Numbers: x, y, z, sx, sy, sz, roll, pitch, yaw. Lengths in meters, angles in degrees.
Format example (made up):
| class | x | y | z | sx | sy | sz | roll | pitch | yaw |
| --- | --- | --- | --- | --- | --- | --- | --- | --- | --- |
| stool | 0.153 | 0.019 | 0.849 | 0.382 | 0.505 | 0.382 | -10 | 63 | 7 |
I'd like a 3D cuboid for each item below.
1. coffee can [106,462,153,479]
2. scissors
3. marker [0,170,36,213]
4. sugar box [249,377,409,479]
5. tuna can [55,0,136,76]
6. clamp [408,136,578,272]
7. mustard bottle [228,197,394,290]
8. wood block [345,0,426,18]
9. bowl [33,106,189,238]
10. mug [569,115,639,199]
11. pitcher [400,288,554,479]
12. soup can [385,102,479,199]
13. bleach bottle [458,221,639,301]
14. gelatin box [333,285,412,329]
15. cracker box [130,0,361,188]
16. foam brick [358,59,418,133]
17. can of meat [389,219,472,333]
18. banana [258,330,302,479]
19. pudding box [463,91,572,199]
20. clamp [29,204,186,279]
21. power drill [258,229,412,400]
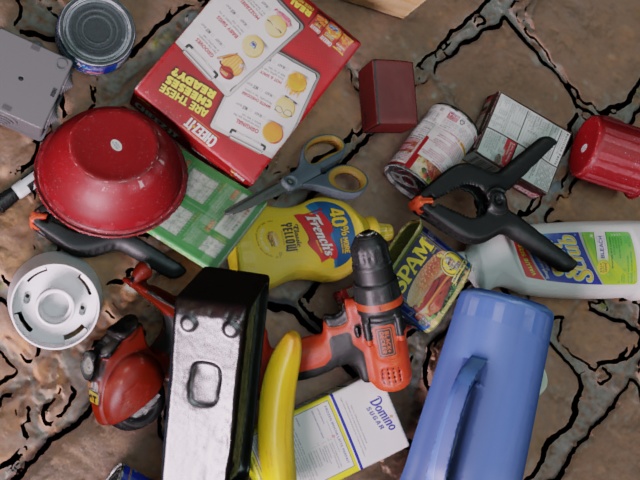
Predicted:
| class | x | y | z | sx | sy | sz | roll | pitch | yaw |
| --- | --- | --- | --- | --- | --- | --- | --- | --- | --- |
| coffee can | -0.167 | 0.305 | 1.087 | 0.140 | 0.103 | 0.102 | 31 | 75 | -11 |
| scissors | -0.016 | -0.053 | 1.179 | 0.096 | 0.016 | 0.201 | 38 | 46 | 4 |
| marker | -0.299 | -0.069 | 1.139 | 0.121 | 0.020 | 0.020 | -39 | 95 | -18 |
| sugar box | 0.002 | 0.222 | 1.182 | 0.176 | 0.048 | 0.093 | -21 | 89 | -21 |
| tuna can | -0.246 | -0.226 | 1.169 | 0.086 | 0.034 | 0.086 | 2 | 82 | -17 |
| clamp | 0.202 | -0.032 | 1.219 | 0.209 | 0.036 | 0.164 | -8 | 78 | -25 |
| mustard bottle | -0.008 | 0.001 | 1.200 | 0.191 | 0.058 | 0.096 | -7 | 72 | -19 |
| wood block | 0.025 | -0.340 | 1.240 | 0.206 | 0.090 | 0.091 | 14 | 79 | -16 |
| bowl | -0.215 | -0.084 | 1.110 | 0.162 | 0.055 | 0.162 | 6 | 60 | -10 |
| mug | 0.362 | -0.114 | 1.323 | 0.081 | 0.093 | 0.117 | 16 | 47 | -10 |
| pitcher | 0.175 | 0.179 | 1.172 | 0.144 | 0.149 | 0.243 | 17 | 85 | -18 |
| soup can | 0.132 | -0.103 | 1.253 | 0.068 | 0.069 | 0.102 | 40 | 73 | -9 |
| bleach bottle | 0.273 | 0.031 | 1.284 | 0.250 | 0.068 | 0.102 | -4 | 85 | -15 |
| gelatin box | 0.070 | 0.077 | 1.230 | 0.089 | 0.030 | 0.073 | -23 | 89 | -20 |
| cracker box | -0.083 | -0.187 | 1.196 | 0.164 | 0.072 | 0.213 | 39 | 74 | -8 |
| foam brick | 0.079 | -0.168 | 1.253 | 0.051 | 0.053 | 0.078 | -2 | 85 | -18 |
| can of meat | 0.110 | 0.042 | 1.199 | 0.084 | 0.057 | 0.102 | 38 | 77 | -12 |
| banana | -0.038 | 0.192 | 1.109 | 0.037 | 0.070 | 0.198 | -1 | 88 | -39 |
| pudding box | 0.241 | -0.116 | 1.305 | 0.113 | 0.039 | 0.090 | 28 | 74 | -14 |
| clamp | -0.222 | -0.028 | 1.149 | 0.171 | 0.039 | 0.120 | 11 | 63 | -14 |
| power drill | -0.002 | 0.088 | 1.140 | 0.187 | 0.057 | 0.184 | -10 | 108 | 5 |
